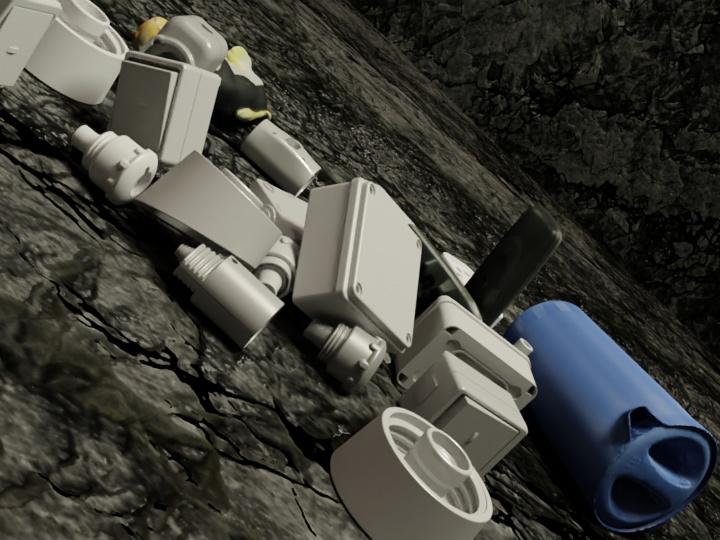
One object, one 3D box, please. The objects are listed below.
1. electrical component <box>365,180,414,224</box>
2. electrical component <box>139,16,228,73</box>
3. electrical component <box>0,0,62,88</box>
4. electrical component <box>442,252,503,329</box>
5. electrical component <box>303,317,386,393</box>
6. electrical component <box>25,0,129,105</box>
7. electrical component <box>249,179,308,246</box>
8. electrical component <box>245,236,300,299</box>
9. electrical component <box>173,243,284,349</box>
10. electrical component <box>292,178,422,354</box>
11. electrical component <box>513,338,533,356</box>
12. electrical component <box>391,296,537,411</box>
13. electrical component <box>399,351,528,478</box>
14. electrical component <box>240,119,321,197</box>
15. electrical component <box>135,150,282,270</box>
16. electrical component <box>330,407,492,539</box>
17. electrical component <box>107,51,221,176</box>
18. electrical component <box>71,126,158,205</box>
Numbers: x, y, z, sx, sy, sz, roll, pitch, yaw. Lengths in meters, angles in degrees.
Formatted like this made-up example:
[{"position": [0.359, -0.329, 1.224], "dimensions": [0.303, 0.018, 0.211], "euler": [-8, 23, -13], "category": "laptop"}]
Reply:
[{"position": [0.019, -0.041, 1.140], "dimensions": [0.096, 0.061, 0.061], "euler": [50, 17, 26], "category": "electrical component"}, {"position": [-0.173, -0.186, 0.994], "dimensions": [0.054, 0.095, 0.059], "euler": [42, 16, -3], "category": "electrical component"}, {"position": [-0.260, -0.180, 0.764], "dimensions": [0.061, 0.096, 0.062], "euler": [45, 15, 8], "category": "electrical component"}, {"position": [0.100, 0.035, 1.139], "dimensions": [0.054, 0.059, 0.095], "euler": [30, 20, -37], "category": "electrical component"}, {"position": [-0.014, 0.061, 0.828], "dimensions": [0.062, 0.048, 0.048], "euler": [35, 16, 1], "category": "electrical component"}, {"position": [-0.247, -0.199, 0.913], "dimensions": [0.108, 0.060, 0.108], "euler": [39, 16, -13], "category": "electrical component"}, {"position": [-0.060, -0.026, 0.933], "dimensions": [0.100, 0.048, 0.099], "euler": [24, 24, -48], "category": "electrical component"}, {"position": [-0.070, 0.004, 0.842], "dimensions": [0.048, 0.048, 0.062], "euler": [39, 23, -13], "category": "electrical component"}, {"position": [-0.097, 0.012, 0.752], "dimensions": [0.081, 0.043, 0.043], "euler": [43, 16, 0], "category": "electrical component"}, {"position": [0.000, 0.000, 0.872], "dimensions": [0.108, 0.056, 0.108], "euler": [46, 44, -49], "category": "electrical component"}, {"position": [0.148, 0.096, 1.088], "dimensions": [0.048, 0.062, 0.048], "euler": [39, 16, -13], "category": "electrical component"}, {"position": [0.091, 0.086, 0.952], "dimensions": [0.113, 0.078, 0.057], "euler": [37, 20, -20], "category": "electrical component"}, {"position": [0.089, 0.124, 0.876], "dimensions": [0.096, 0.061, 0.061], "euler": [35, 17, -26], "category": "electrical component"}, {"position": [-0.080, -0.120, 1.141], "dimensions": [0.077, 0.043, 0.079], "euler": [42, 15, -1], "category": "electrical component"}, {"position": [-0.108, -0.040, 0.795], "dimensions": [0.099, 0.064, 0.099], "euler": [43, -4, 3], "category": "electrical component"}, {"position": [0.040, 0.140, 0.716], "dimensions": [0.108, 0.060, 0.108], "euler": [39, 16, -14], "category": "electrical component"}, {"position": [-0.163, -0.122, 0.867], "dimensions": [0.062, 0.096, 0.061], "euler": [17, 6, 24], "category": "electrical component"}, {"position": [-0.184, -0.081, 0.790], "dimensions": [0.062, 0.048, 0.048], "euler": [38, 15, 8], "category": "electrical component"}]
